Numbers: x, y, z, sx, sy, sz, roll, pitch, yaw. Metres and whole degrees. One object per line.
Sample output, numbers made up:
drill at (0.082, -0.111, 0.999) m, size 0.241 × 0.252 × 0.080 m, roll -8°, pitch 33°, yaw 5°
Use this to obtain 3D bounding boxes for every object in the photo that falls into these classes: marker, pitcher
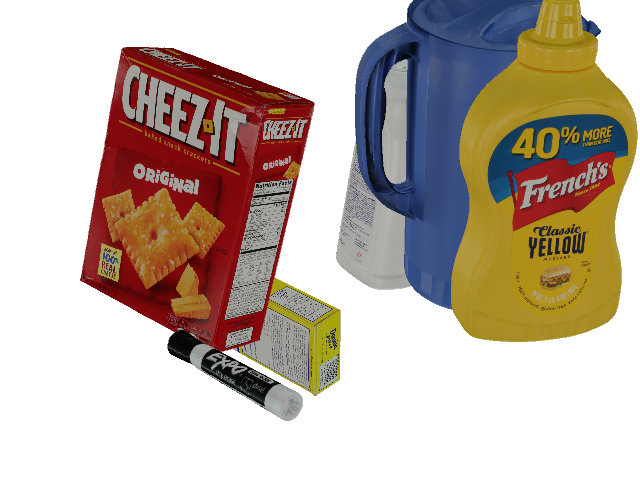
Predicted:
marker at (-0.058, 0.084, 0.685) m, size 0.020 × 0.020 × 0.121 m, roll 0°, pitch 16°, yaw -45°
pitcher at (0.116, -0.066, 0.829) m, size 0.149 × 0.243 × 0.144 m, roll 16°, pitch 35°, yaw 20°

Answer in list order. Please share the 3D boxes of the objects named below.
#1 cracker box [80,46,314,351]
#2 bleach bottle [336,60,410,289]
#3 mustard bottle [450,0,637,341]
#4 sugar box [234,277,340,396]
cracker box at (-0.109, -0.036, 0.890) m, size 0.164 × 0.214 × 0.071 m, roll 25°, pitch 21°, yaw 31°
bleach bottle at (0.075, -0.080, 1.157) m, size 0.067 × 0.251 × 0.103 m, roll -5°, pitch 24°, yaw -30°
mustard bottle at (0.124, -0.039, 0.588) m, size 0.096 × 0.192 × 0.058 m, roll -5°, pitch 27°, yaw -8°
sugar box at (-0.057, 0.085, 1.130) m, size 0.176 × 0.093 × 0.048 m, roll 27°, pitch 40°, yaw 36°
